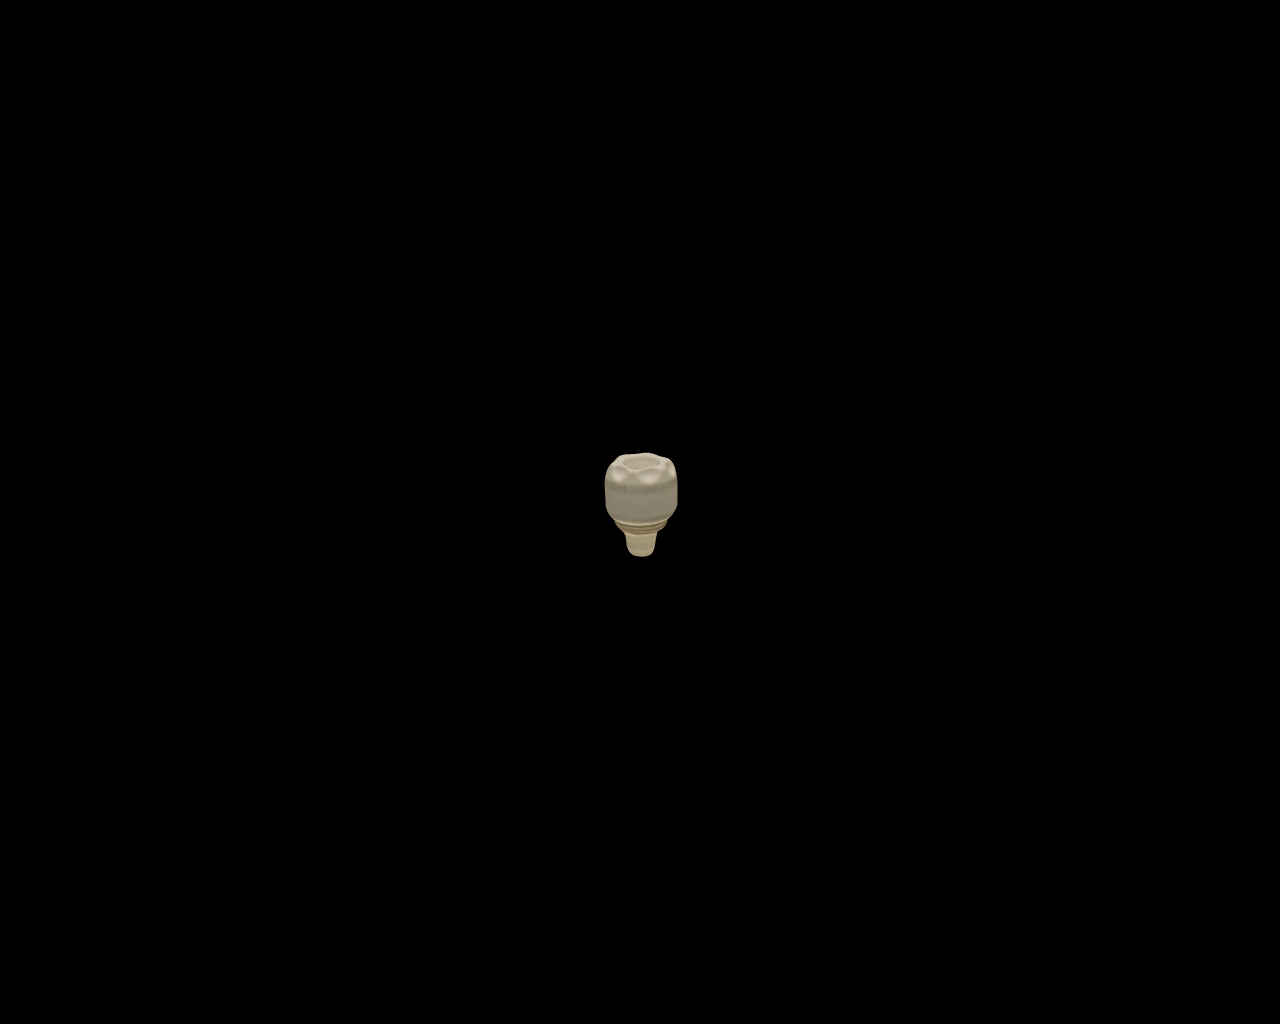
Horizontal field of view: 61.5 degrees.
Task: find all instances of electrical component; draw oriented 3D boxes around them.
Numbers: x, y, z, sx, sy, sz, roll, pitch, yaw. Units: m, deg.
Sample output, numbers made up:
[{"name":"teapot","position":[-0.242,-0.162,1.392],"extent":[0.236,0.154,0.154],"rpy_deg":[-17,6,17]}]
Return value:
[{"name":"electrical component","position":[0.001,-0.003,0.650],"extent":[0.043,0.062,0.043],"rpy_deg":[0,21,0]}]
